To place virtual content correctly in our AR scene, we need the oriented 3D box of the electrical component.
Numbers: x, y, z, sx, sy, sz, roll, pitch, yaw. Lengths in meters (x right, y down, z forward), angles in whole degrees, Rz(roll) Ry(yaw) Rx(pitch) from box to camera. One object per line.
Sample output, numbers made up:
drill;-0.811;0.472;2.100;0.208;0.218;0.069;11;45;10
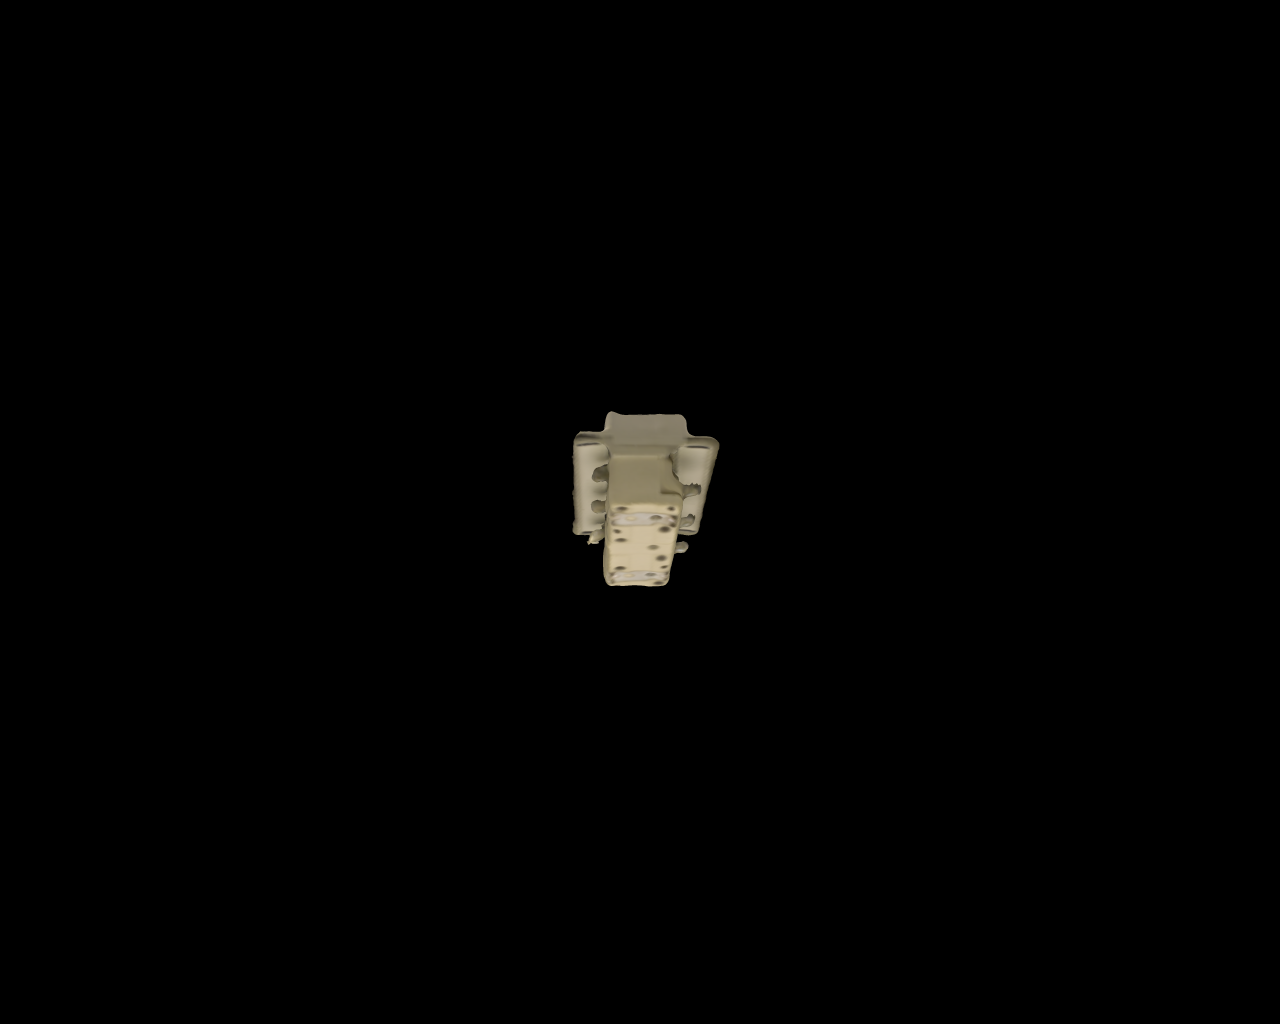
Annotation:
electrical component;0.001;-0.003;0.650;0.079;0.063;0.121;2;-27;-3
